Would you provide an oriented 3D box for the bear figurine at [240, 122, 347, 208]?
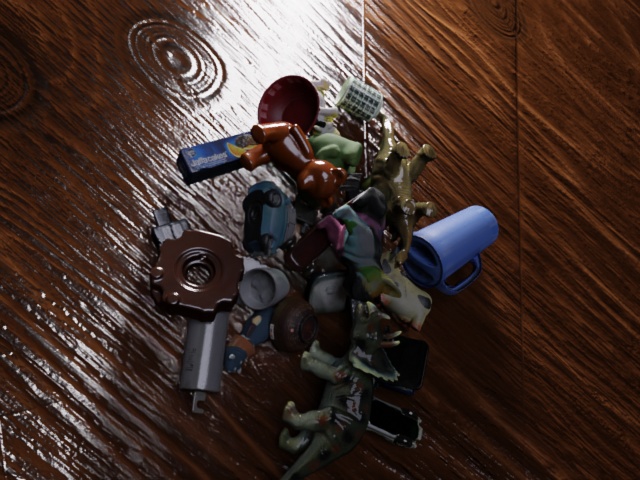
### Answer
[{"bbox_3d":[-0.051,-0.148,1.104,0.132,0.120,0.196,-27,72,-40],"label":"bear figurine"}]

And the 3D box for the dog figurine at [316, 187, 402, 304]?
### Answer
[{"bbox_3d":[0.100,0.021,1.100,0.191,0.108,0.219,-34,95,-37],"label":"dog figurine"}]

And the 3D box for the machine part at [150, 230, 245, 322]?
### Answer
[{"bbox_3d":[-0.226,0.063,0.997,0.179,0.056,0.179,8,59,-13],"label":"machine part"}]

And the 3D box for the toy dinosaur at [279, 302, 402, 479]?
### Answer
[{"bbox_3d":[0.036,0.320,1.031,0.192,0.131,0.404,15,76,12],"label":"toy dinosaur"}]

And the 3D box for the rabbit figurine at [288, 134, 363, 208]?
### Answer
[{"bbox_3d":[-0.002,-0.158,1.204,0.159,0.121,0.170,31,62,-4],"label":"rabbit figurine"}]

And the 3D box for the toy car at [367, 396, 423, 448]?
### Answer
[{"bbox_3d":[0.127,0.370,1.122,0.201,0.056,0.073,28,57,-14],"label":"toy car"}]

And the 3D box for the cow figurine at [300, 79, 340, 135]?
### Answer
[{"bbox_3d":[-0.010,-0.297,1.277,0.098,0.068,0.167,-10,74,-20],"label":"cow figurine"}]

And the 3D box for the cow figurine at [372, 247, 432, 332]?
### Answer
[{"bbox_3d":[0.171,0.103,1.214,0.195,0.085,0.127,40,68,-4],"label":"cow figurine"}]

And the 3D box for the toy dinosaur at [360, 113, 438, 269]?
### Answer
[{"bbox_3d":[0.166,-0.140,1.224,0.105,0.198,0.471,17,58,-22],"label":"toy dinosaur"}]

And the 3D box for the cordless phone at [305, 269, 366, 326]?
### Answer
[{"bbox_3d":[0.046,0.156,1.145,0.146,0.089,0.184,-5,79,-25],"label":"cordless phone"}]

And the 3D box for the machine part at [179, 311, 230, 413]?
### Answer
[{"bbox_3d":[-0.218,0.200,1.016,0.079,0.079,0.243,13,69,-19],"label":"machine part"}]

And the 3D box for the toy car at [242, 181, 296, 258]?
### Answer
[{"bbox_3d":[-0.100,-0.040,1.136,0.103,0.109,0.161,8,78,-39],"label":"toy car"}]

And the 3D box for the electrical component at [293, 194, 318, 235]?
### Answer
[{"bbox_3d":[-0.040,-0.058,1.211,0.063,0.021,0.094,23,66,-15],"label":"electrical component"}]

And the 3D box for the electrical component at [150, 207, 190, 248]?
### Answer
[{"bbox_3d":[-0.296,-0.014,1.071,0.075,0.048,0.119,-15,81,-27],"label":"electrical component"}]

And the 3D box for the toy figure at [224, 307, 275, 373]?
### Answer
[{"bbox_3d":[-0.139,0.197,1.061,0.154,0.058,0.064,-45,114,-31],"label":"toy figure"}]

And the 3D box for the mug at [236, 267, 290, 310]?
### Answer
[{"bbox_3d":[-0.112,0.102,1.087,0.081,0.109,0.107,58,18,12],"label":"mug"}]

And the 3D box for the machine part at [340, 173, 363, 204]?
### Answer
[{"bbox_3d":[0.071,-0.098,1.212,0.039,0.138,0.084,23,65,16],"label":"machine part"}]

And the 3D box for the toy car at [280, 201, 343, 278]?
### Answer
[{"bbox_3d":[-0.002,-0.003,1.140,0.089,0.053,0.202,48,56,-4],"label":"toy car"}]

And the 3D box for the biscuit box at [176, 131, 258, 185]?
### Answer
[{"bbox_3d":[-0.204,-0.182,1.158,0.203,0.063,0.059,-23,82,-29],"label":"biscuit box"}]

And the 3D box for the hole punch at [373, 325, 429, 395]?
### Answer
[{"bbox_3d":[0.170,0.270,1.167,0.116,0.092,0.142,13,68,11],"label":"hole punch"}]
